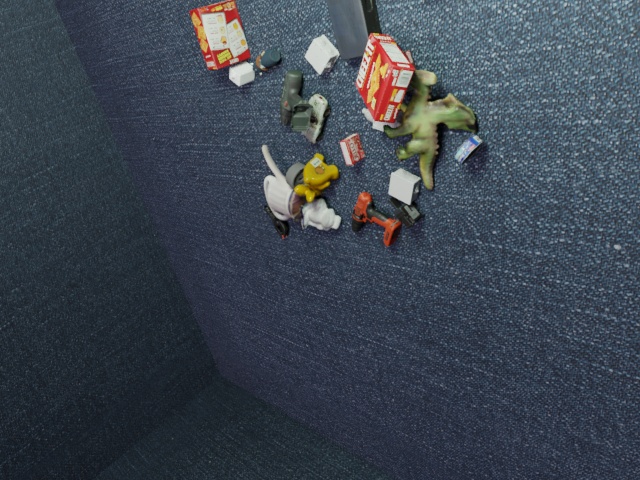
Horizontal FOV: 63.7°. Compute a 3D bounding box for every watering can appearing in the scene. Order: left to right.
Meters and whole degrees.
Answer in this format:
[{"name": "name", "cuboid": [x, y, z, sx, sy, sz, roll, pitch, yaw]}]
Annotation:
[{"name": "watering can", "cuboid": [-0.155, -0.213, 2.131, 0.226, 0.105, 0.339, 26, 137, 34]}]

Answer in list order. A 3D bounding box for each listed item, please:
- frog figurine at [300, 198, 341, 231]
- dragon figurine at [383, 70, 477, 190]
[{"name": "frog figurine", "cuboid": [0.006, -0.104, 2.057, 0.159, 0.125, 0.135, 1, 113, 6]}, {"name": "dragon figurine", "cuboid": [0.329, -0.314, 1.476, 0.242, 0.125, 0.403, -4, 133, 43]}]
